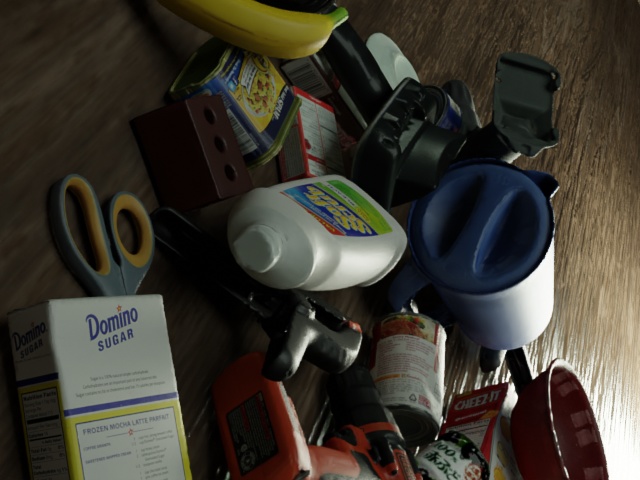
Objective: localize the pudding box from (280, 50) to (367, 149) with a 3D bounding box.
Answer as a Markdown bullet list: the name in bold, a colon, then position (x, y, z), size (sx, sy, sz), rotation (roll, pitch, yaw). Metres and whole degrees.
- **pudding box**: position (0.014, -0.159, 1.038), size (0.113, 0.039, 0.090), rotation (53, 34, -33)

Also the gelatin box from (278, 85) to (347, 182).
- **gelatin box**: position (-0.010, -0.085, 0.962), size (0.073, 0.030, 0.089), rotation (18, 59, -58)

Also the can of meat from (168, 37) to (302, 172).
- **can of meat**: position (-0.067, -0.113, 0.852), size (0.084, 0.058, 0.102), rotation (54, 33, -25)

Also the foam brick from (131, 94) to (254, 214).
- **foam brick**: position (-0.092, -0.062, 0.782), size (0.052, 0.051, 0.078), rotation (-23, 94, -62)

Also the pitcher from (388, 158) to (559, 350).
- **pitcher**: position (0.162, 0.034, 1.059), size (0.242, 0.149, 0.145), rotation (56, 41, -64)

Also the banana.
- **banana**: position (-0.073, -0.183, 0.820), size (0.197, 0.037, 0.069), rotation (19, 40, -15)

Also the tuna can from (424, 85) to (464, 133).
- **tuna can**: position (0.107, -0.121, 1.127), size (0.033, 0.086, 0.086), rotation (42, 40, -37)

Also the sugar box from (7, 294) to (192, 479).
- **sugar box**: position (-0.122, 0.122, 0.618), size (0.093, 0.048, 0.176), rotation (2, 73, -55)

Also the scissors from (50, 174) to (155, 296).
- **scissors**: position (-0.122, 0.050, 0.702), size (0.096, 0.016, 0.202), rotation (-26, 97, -61)

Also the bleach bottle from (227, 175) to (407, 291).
- **bleach bottle**: position (-0.005, 0.001, 0.809), size (0.102, 0.068, 0.250), rotation (43, 14, 7)

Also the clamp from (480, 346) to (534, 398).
- **clamp**: position (0.210, 0.103, 1.227), size (0.120, 0.039, 0.171), rotation (41, 37, -52)

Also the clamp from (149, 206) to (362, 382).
- **clamp**: position (-0.022, 0.061, 0.777), size (0.209, 0.036, 0.165), rotation (31, 15, -50)

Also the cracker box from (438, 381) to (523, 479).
- **cracker box**: position (0.162, 0.264, 1.014), size (0.164, 0.072, 0.213), rotation (64, 29, -16)

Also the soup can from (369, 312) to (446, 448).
- **soup can**: position (0.076, 0.124, 0.948), size (0.068, 0.069, 0.102), rotation (48, 37, -37)

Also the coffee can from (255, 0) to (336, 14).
- **coffee can**: position (-0.043, -0.274, 0.938), size (0.102, 0.103, 0.140), rotation (16, 60, -56)

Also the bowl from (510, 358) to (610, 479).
- **bowl**: position (0.228, 0.199, 1.035), size (0.162, 0.055, 0.162), rotation (41, 40, -46)

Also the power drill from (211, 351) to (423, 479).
- **power drill**: position (0.004, 0.148, 0.798), size (0.187, 0.057, 0.184), rotation (31, 28, -43)
